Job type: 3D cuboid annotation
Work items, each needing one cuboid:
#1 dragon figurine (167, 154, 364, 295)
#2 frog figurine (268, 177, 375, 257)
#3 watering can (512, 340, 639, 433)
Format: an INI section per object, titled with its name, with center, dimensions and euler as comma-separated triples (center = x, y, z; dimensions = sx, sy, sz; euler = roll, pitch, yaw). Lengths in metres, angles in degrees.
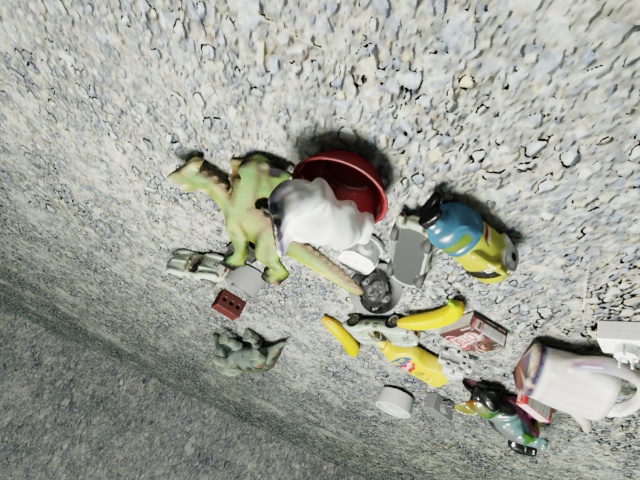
[dragon figurine]
center = -0.097, -0.046, 0.949
dimensions = 0.412, 0.237, 0.125
euler = 19, 50, 15
[frog figurine]
center = 0.002, -0.040, 0.799
dimensions = 0.160, 0.125, 0.134
euler = -11, -43, -8
[watering can]
center = 0.498, 0.304, 1.029
dimensions = 0.225, 0.106, 0.339
euler = 17, -32, 17
